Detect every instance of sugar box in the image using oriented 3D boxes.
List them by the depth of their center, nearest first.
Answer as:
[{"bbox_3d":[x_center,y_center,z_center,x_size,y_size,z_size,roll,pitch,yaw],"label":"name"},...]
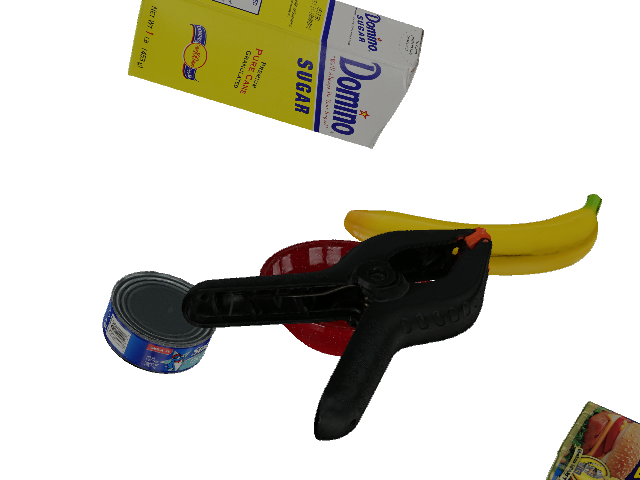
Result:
[{"bbox_3d":[-0.031,-0.122,0.697,0.176,0.048,0.093,18,-31,-7],"label":"sugar box"}]

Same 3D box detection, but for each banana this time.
[{"bbox_3d":[0.118,-0.001,0.772,0.197,0.037,0.069,-2,27,-8],"label":"banana"}]

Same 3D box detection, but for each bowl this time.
[{"bbox_3d":[0.022,0.060,0.997,0.162,0.055,0.162,4,29,-2],"label":"bowl"}]

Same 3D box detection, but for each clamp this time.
[{"bbox_3d":[0.029,0.038,0.538,0.171,0.039,0.120,-18,45,-24],"label":"clamp"}]

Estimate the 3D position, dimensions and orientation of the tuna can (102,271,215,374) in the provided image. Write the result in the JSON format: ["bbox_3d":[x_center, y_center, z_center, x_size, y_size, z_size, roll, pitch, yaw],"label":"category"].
[{"bbox_3d":[-0.126,0.064,0.837,0.086,0.034,0.086,18,32,-12],"label":"tuna can"}]

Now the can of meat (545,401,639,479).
[{"bbox_3d":[0.218,0.174,0.785,0.084,0.057,0.101,23,40,23],"label":"can of meat"}]
